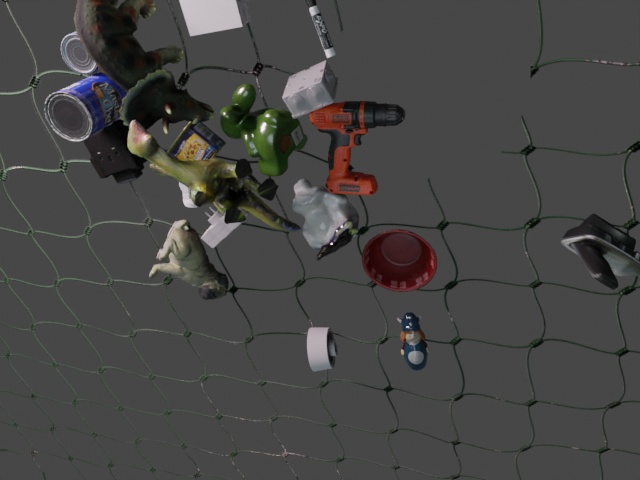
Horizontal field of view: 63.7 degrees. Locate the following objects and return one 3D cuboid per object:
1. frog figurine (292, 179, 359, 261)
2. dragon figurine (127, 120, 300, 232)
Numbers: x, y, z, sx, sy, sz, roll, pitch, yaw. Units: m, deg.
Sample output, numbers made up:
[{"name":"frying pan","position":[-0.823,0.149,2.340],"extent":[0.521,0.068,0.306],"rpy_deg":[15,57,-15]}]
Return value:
[{"name":"frog figurine","position":[0.003,-0.056,1.108],"extent":[0.124,0.162,0.134],"rpy_deg":[-16,-30,-39]},{"name":"dragon figurine","position":[-0.223,-0.116,1.046],"extent":[0.245,0.123,0.405],"rpy_deg":[24,-8,33]}]
